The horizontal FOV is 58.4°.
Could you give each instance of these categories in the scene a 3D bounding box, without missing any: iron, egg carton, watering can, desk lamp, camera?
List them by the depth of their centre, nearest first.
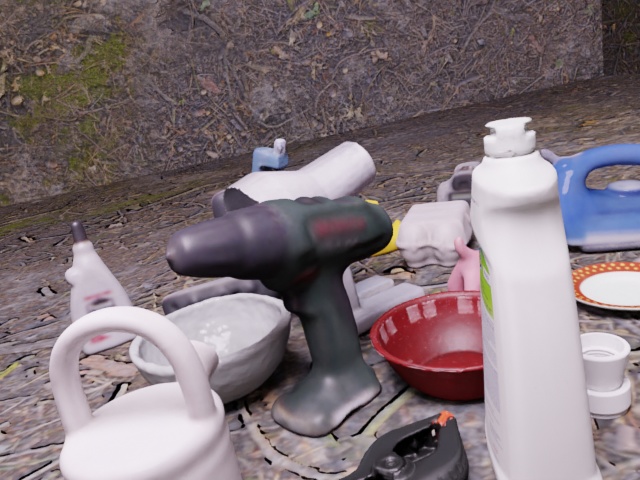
[{"bbox_3d":[-0.107,0.128,0.365,0.101,0.194,0.172,-14,17,-10],"label":"watering can"},{"bbox_3d":[0.006,0.002,0.674,0.204,0.214,0.117,-21,20,-32],"label":"desk lamp"},{"bbox_3d":[0.427,-0.071,0.783,0.257,0.141,0.119,-6,17,14],"label":"iron"},{"bbox_3d":[0.177,-0.012,0.866,0.107,0.069,0.150,-4,18,20],"label":"egg carton"},{"bbox_3d":[0.285,-0.092,1.009,0.142,0.101,0.137,-3,18,24],"label":"camera"}]

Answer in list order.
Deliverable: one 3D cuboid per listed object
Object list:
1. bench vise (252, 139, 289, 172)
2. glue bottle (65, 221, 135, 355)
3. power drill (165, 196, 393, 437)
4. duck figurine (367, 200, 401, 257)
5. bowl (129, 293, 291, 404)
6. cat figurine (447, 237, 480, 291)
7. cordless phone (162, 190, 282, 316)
[{"bbox_3d":[-0.088,-0.032,0.832,0.207,0.220,0.122,-4,18,20],"label":"bench vise"},{"bbox_3d":[-0.293,0.058,0.743,0.078,0.173,0.037,-20,19,-28],"label":"glue bottle"},{"bbox_3d":[-0.014,0.059,0.511,0.075,0.208,0.230,6,24,44],"label":"power drill"},{"bbox_3d":[0.084,-0.024,0.933,0.104,0.086,0.077,-10,17,2],"label":"duck figurine"},{"bbox_3d":[-0.105,0.121,0.594,0.167,0.075,0.167,-10,17,3],"label":"bowl"},{"bbox_3d":[0.215,0.005,0.705,0.128,0.118,0.067,-18,18,-22],"label":"cat figurine"},{"bbox_3d":[-0.128,0.033,0.704,0.148,0.185,0.094,-16,18,-16],"label":"cordless phone"}]
